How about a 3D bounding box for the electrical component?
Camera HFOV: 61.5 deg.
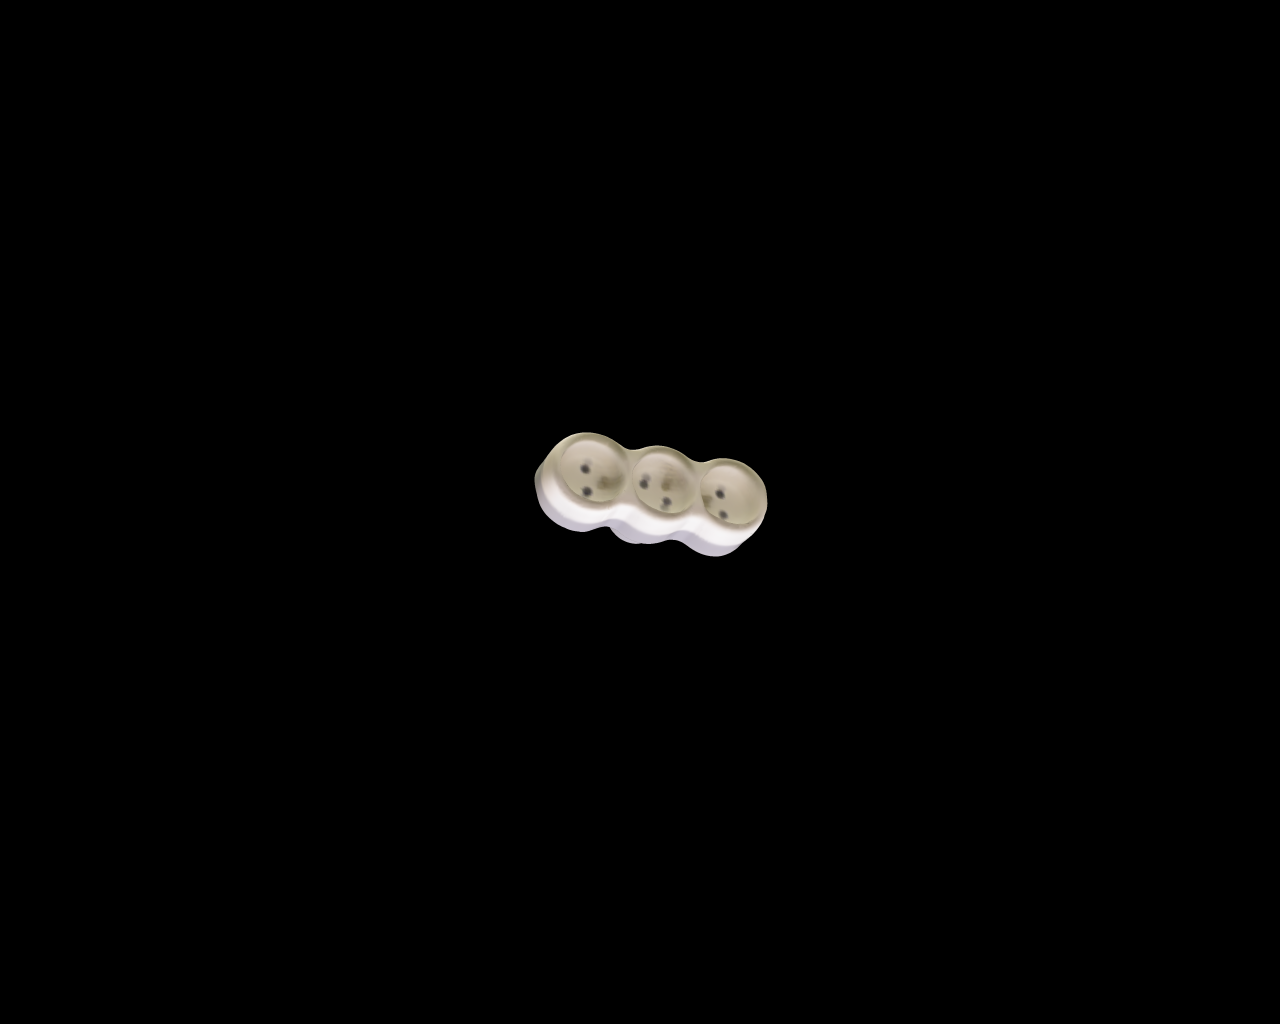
[{"bbox_3d":[0.001,-0.003,0.650,0.138,0.052,0.073,10,-28,-20],"label":"electrical component"}]
